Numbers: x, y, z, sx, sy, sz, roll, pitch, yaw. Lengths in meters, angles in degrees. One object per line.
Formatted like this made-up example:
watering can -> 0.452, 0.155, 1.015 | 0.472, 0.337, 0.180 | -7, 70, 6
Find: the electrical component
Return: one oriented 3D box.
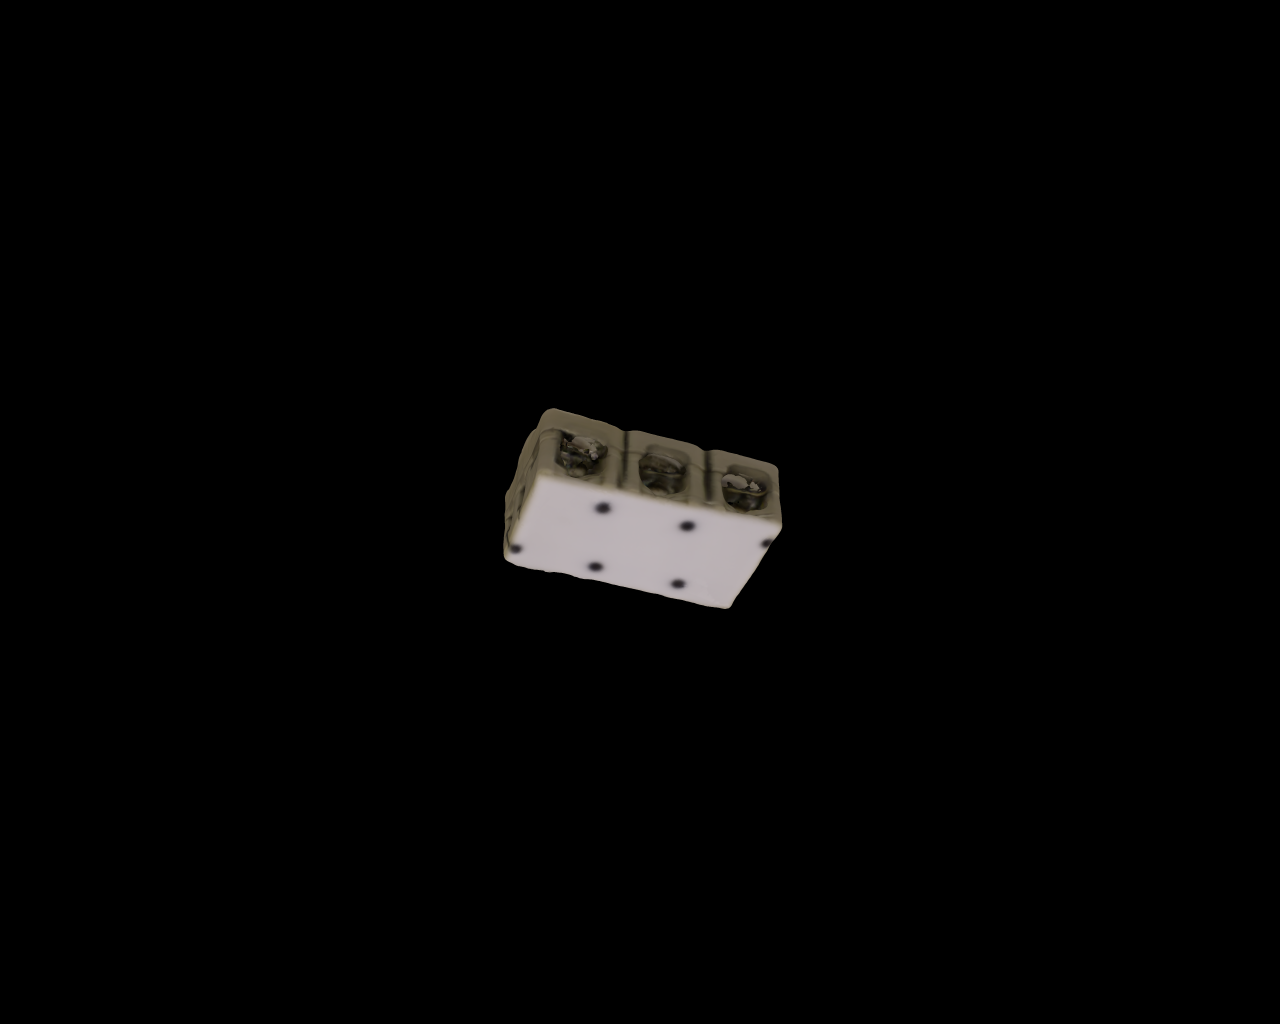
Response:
electrical component -> 0.001, -0.003, 0.650 | 0.150, 0.062, 0.089 | 14, -43, -15
